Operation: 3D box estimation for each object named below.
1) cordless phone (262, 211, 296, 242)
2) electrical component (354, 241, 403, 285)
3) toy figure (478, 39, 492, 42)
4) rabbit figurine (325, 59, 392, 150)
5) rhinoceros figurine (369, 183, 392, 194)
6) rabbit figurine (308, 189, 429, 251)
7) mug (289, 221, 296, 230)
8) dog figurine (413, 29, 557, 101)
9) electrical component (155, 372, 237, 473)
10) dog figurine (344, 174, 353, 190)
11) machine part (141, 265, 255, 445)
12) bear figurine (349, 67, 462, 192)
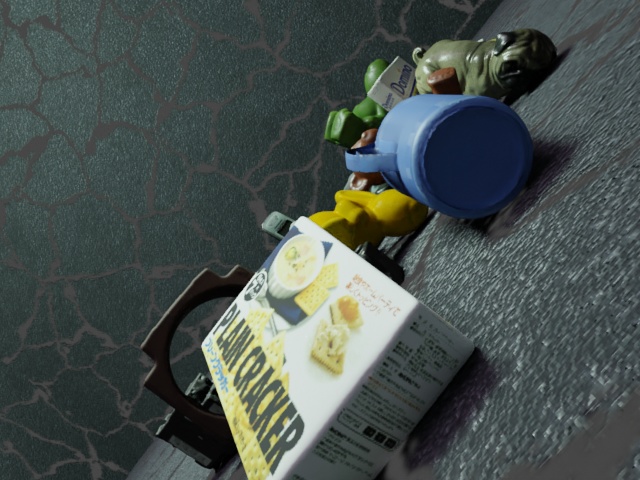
[{"bbox_3d":[0.000,-0.020,0.980,0.146,0.184,0.088,-54,-17,-21],"label":"cordless phone"},{"bbox_3d":[0.069,0.029,0.640,0.021,0.063,0.094,-51,2,20],"label":"electrical component"},{"bbox_3d":[0.298,-0.310,0.982,0.089,0.082,0.180,-18,-4,1],"label":"toy figure"},{"bbox_3d":[0.107,-0.233,0.963,0.121,0.159,0.170,-110,43,-83],"label":"rabbit figurine"},{"bbox_3d":[0.112,-0.078,0.898,0.112,0.073,0.190,-38,19,6],"label":"rhinoceros figurine"},{"bbox_3d":[0.068,-0.014,0.758,0.173,0.121,0.162,-29,18,0],"label":"rabbit figurine"},{"bbox_3d":[-0.002,-0.003,0.876,0.109,0.107,0.080,30,-116,-63],"label":"mug"},{"bbox_3d":[0.226,-0.263,0.776,0.190,0.172,0.121,114,-178,-74],"label":"dog figurine"},{"bbox_3d":[-0.161,0.267,0.803,0.134,0.115,0.058,-50,8,23],"label":"electrical component"},{"bbox_3d":[0.087,-0.071,1.145,0.219,0.108,0.191,-57,7,-14],"label":"dog figurine"},{"bbox_3d":[-0.122,0.153,0.736,0.201,0.201,0.087,-54,0,-21],"label":"machine part"},{"bbox_3d":[0.120,-0.150,0.792,0.196,0.131,0.120,-8,52,22],"label":"bear figurine"}]
